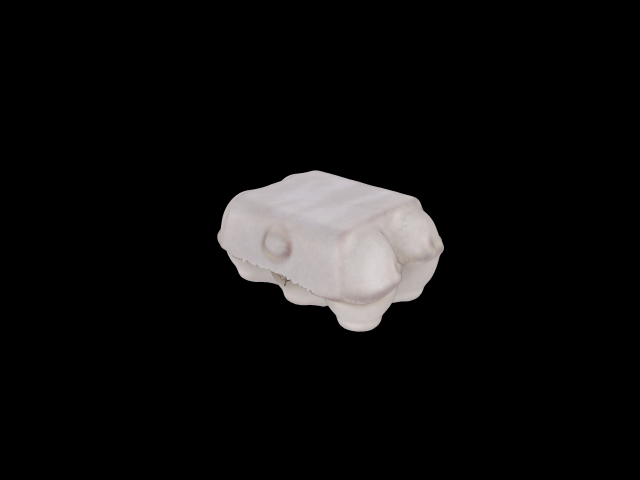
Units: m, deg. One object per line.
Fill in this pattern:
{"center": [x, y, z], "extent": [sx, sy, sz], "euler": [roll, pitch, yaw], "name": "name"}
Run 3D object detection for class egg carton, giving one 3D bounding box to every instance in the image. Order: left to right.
{"center": [0.004, 0.001, 0.400], "extent": [0.149, 0.069, 0.107], "euler": [20, 32, 36], "name": "egg carton"}
